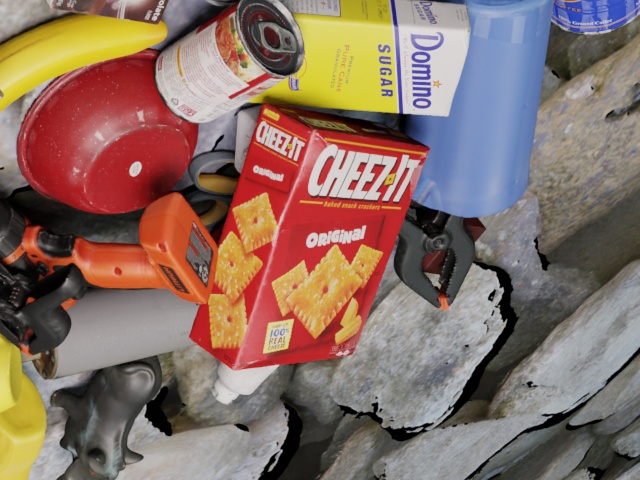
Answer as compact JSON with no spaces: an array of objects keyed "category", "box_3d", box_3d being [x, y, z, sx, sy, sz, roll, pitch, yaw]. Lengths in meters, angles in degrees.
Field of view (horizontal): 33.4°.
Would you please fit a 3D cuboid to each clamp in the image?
[{"category":"clamp","box_3d":[-0.244,0.040,0.832,0.039,0.120,0.172,-60,179,-32]},{"category":"clamp","box_3d":[0.131,-0.013,1.163,0.164,0.036,0.210,-23,128,-3]}]

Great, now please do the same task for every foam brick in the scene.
[{"category":"foam brick","box_3d":[0.143,-0.005,1.237,0.052,0.051,0.078,8,127,-48]}]

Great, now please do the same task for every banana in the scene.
[{"category":"banana","box_3d":[-0.205,-0.122,0.774,0.197,0.037,0.069,-34,154,-5]}]

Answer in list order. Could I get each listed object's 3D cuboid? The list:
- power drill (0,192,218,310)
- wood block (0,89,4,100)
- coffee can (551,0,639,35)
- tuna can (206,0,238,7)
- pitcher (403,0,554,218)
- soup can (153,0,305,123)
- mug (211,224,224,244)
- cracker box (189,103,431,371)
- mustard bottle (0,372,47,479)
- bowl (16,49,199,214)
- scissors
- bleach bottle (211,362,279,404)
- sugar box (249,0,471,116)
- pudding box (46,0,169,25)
[{"category":"power drill","box_3d":[-0.188,0.002,0.847,0.188,0.057,0.184,-1,152,18]},{"category":"wood block","box_3d":[-0.317,-0.064,0.688,0.206,0.091,0.090,-43,147,11]},{"category":"coffee can","box_3d":[0.240,-0.266,0.948,0.103,0.103,0.140,-35,148,-2]},{"category":"tuna can","box_3d":[-0.064,-0.217,0.786,0.086,0.034,0.086,-25,146,-18]},{"category":"pitcher","box_3d":[0.153,-0.153,0.998,0.145,0.149,0.243,0,138,-1]},{"category":"soup can","box_3d":[-0.070,-0.137,0.813,0.102,0.068,0.068,-22,162,40]},{"category":"mug","box_3d":[-0.059,0.018,1.026,0.093,0.081,0.117,-23,161,-12]},{"category":"cracker box","box_3d":[-0.006,0.001,0.923,0.163,0.072,0.214,1,114,-50]},{"category":"mustard bottle","box_3d":[-0.318,0.216,1.040,0.058,0.096,0.192,-8,138,-38]},{"category":"bowl","box_3d":[-0.158,-0.074,0.861,0.162,0.055,0.162,-24,145,-19]},{"category":"scissors","box_3d":[-0.064,-0.037,1.034,0.096,0.016,0.201,-46,147,18]},{"category":"bleach bottle","box_3d":[-0.042,0.089,1.143,0.068,0.102,0.251,33,116,-9]},{"category":"sugar box","box_3d":[0.028,-0.152,0.875,0.176,0.048,0.093,5,138,-4]},{"category":"pudding box","box_3d":[-0.133,-0.208,0.727,0.089,0.039,0.114,-1,133,-43]}]
